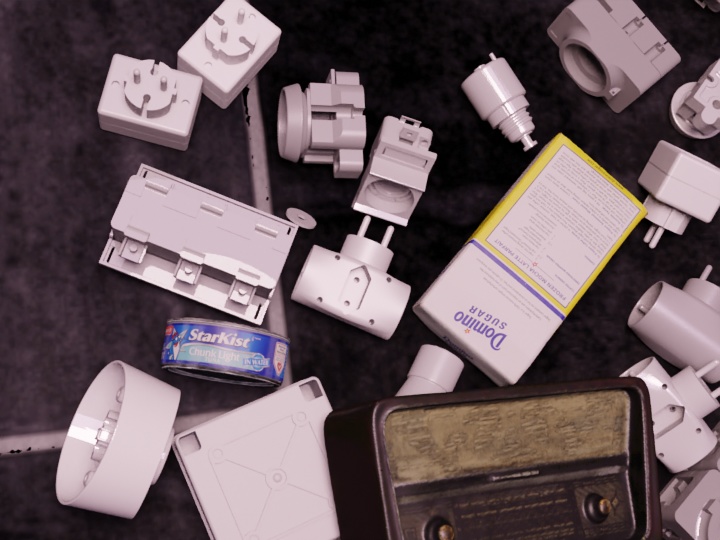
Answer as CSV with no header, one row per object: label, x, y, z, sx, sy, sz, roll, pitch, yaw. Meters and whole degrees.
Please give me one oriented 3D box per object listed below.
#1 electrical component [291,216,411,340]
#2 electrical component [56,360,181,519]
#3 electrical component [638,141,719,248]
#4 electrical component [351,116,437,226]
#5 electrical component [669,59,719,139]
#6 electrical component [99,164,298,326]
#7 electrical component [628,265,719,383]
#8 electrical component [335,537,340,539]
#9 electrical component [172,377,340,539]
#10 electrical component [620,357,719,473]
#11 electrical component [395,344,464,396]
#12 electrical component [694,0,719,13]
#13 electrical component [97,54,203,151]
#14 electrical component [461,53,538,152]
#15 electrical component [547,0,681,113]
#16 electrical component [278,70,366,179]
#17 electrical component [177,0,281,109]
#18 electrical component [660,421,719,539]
electrical component,0.000,0.000,0.785,0.077,0.043,0.079,23,80,-5
electrical component,-0.160,0.113,0.710,0.064,0.099,0.099,22,76,-12
electrical component,0.243,-0.053,0.836,0.047,0.065,0.076,25,105,-5
electrical component,0.026,-0.075,0.795,0.042,0.081,0.063,19,54,-6
electrical component,0.279,-0.133,0.859,0.048,0.055,0.066,38,75,-1
electrical component,-0.112,-0.021,0.760,0.121,0.063,0.078,22,76,-6
electrical component,0.259,0.033,0.828,0.077,0.043,0.079,35,75,-2
electrical component,-0.011,0.226,0.737,0.083,0.047,0.075,-23,84,-14
electrical component,-0.060,0.143,0.740,0.109,0.056,0.108,-23,84,-14
electrical component,0.240,0.098,0.802,0.079,0.043,0.077,-38,87,15
electrical component,0.048,0.088,0.780,0.044,0.044,0.065,29,70,-4
electrical component,0.305,-0.248,0.883,0.042,0.064,0.081,42,74,1
electrical component,-0.149,-0.125,0.767,0.066,0.076,0.047,14,77,-7
electrical component,0.112,-0.128,0.835,0.040,0.040,0.078,-31,86,-15
electrical component,0.198,-0.176,0.856,0.056,0.050,0.089,-39,88,-15
electrical component,-0.030,-0.108,0.796,0.057,0.058,0.078,0,76,-12
electrical component,-0.095,-0.167,0.786,0.047,0.076,0.065,39,75,-1
electrical component,0.299,0.159,0.801,0.089,0.061,0.150,45,75,1
